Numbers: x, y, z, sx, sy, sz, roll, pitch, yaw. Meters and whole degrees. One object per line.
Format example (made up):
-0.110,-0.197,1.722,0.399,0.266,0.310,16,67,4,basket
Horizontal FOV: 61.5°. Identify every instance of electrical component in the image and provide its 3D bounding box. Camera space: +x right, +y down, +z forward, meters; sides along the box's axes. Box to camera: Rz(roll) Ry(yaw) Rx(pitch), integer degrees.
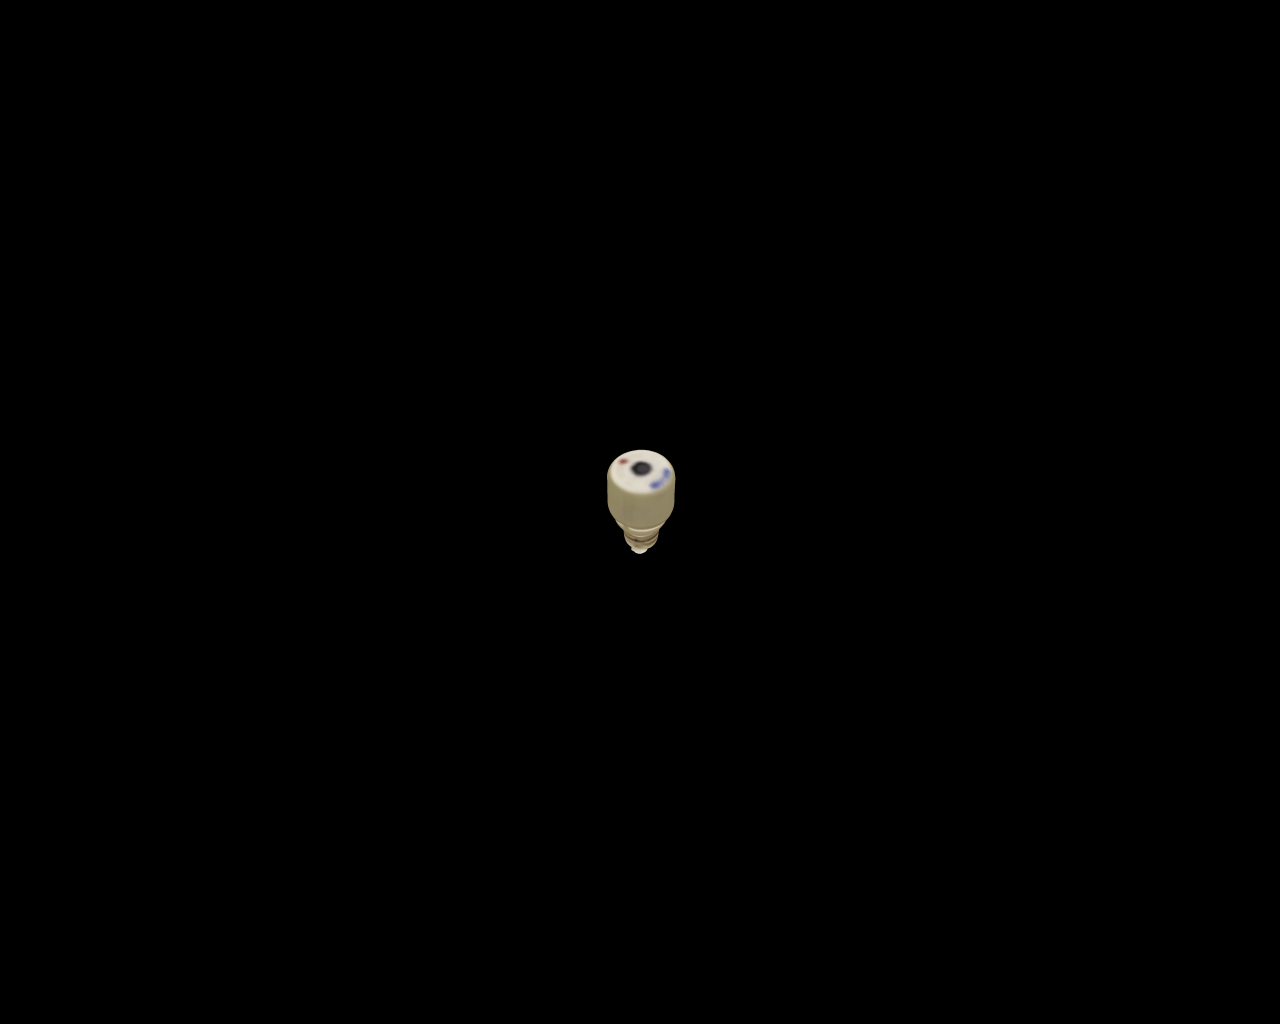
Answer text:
0.001,-0.003,0.650,0.040,0.040,0.078,0,-43,0,electrical component
